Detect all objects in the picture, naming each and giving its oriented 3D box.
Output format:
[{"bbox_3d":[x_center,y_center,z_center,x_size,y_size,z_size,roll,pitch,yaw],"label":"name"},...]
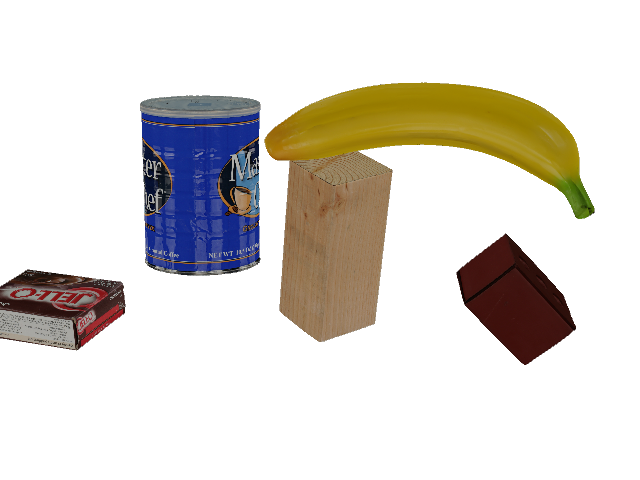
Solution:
[{"bbox_3d":[-0.103,-0.050,0.927,0.103,0.140,0.103,1,14,0],"label":"coffee can"},{"bbox_3d":[0.015,0.004,1.276,0.090,0.206,0.090,-15,32,-34],"label":"wood block"},{"bbox_3d":[0.151,0.046,0.824,0.051,0.078,0.053,-39,21,18],"label":"foam brick"},{"bbox_3d":[0.068,-0.064,0.636,0.198,0.069,0.037,10,-36,10],"label":"banana"},{"bbox_3d":[-0.257,0.065,1.018,0.114,0.039,0.090,4,20,19],"label":"pudding box"}]
